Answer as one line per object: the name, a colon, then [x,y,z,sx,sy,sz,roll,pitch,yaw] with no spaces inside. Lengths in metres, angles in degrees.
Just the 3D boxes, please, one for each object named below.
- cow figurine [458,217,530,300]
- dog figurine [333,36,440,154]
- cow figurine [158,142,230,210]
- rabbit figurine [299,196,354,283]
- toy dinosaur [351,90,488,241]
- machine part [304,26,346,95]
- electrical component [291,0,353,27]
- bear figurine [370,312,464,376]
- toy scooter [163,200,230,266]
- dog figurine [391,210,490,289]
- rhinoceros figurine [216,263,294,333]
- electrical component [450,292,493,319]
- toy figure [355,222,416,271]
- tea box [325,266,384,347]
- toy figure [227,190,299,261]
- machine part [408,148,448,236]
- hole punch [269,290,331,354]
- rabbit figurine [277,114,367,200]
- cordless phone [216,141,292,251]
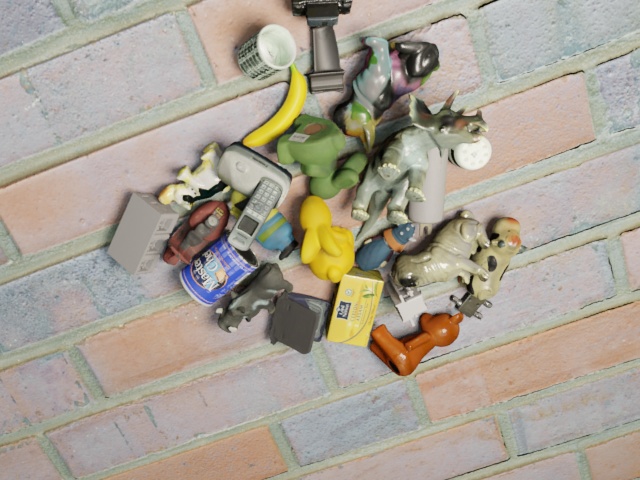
cow figurine: [0.377,0.040,1.165,0.085,0.127,0.194,14,110,-11]
dog figurine: [0.127,-0.282,1.057,0.192,0.108,0.219,4,113,-7]
cow figurine: [-0.251,-0.115,1.116,0.167,0.068,0.098,-38,113,11]
rabbit figurine: [-0.002,-0.003,1.113,0.122,0.162,0.173,-11,115,11]
toy dinosaur: [0.151,-0.144,1.054,0.131,0.405,0.192,27,65,-11]
machine part: [0.009,-0.359,1.058,0.084,0.039,0.138,-1,111,3]
electrical component: [0.002,-0.463,0.991,0.115,0.058,0.134,-5,89,0]
bear figurine: [0.226,0.217,1.237,0.196,0.120,0.132,-38,64,-16]
toy scooter: [-0.264,-0.004,1.115,0.184,0.135,0.075,-42,104,10]
dog figurine: [0.244,0.018,1.132,0.190,0.121,0.172,4,70,-15]
rhinoceros figurine: [-0.145,0.130,1.168,0.190,0.112,0.073,-45,70,17]
electrical component: [0.353,0.145,1.255,0.094,0.021,0.063,32,104,-12]
toy figure: [0.145,0.009,1.170,0.154,0.058,0.064,-37,109,23]
tea box: [0.076,0.148,1.219,0.098,0.068,0.169,9,109,-6]
toy figure: [-0.116,-0.043,1.132,0.180,0.082,0.089,45,81,-1]
machine part: [0.226,-0.124,1.127,0.079,0.079,0.243,-1,110,-2]
hole punch: [-0.044,0.182,1.225,0.116,0.092,0.142,22,112,22]
rabbit figurine: [0.014,-0.156,1.090,0.159,0.121,0.170,6,138,22]
cordless phone: [-0.153,-0.083,1.052,0.146,0.089,0.184,30,91,-6]
